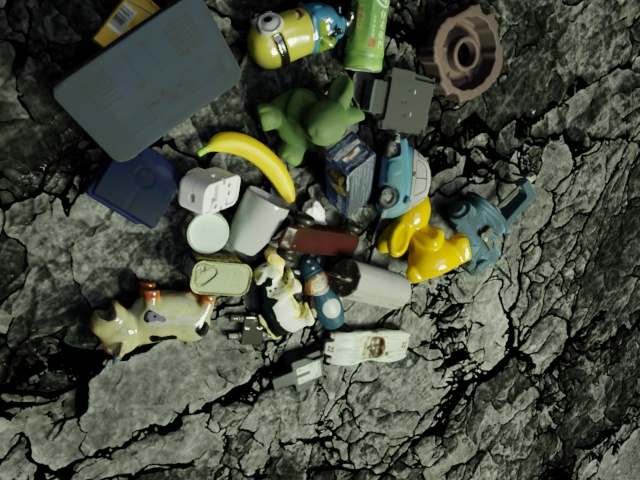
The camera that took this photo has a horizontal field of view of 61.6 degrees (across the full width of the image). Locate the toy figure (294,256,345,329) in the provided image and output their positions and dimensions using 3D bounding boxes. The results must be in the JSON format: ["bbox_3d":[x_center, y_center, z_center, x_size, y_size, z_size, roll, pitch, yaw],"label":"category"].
[{"bbox_3d":[0.004,0.100,1.039,0.064,0.058,0.154,-45,122,-41],"label":"toy figure"}]

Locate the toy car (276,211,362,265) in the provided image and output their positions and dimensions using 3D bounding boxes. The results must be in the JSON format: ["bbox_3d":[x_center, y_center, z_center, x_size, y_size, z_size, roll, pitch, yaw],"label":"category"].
[{"bbox_3d":[-0.002,-0.003,0.983,0.202,0.053,0.089,7,118,-46],"label":"toy car"}]

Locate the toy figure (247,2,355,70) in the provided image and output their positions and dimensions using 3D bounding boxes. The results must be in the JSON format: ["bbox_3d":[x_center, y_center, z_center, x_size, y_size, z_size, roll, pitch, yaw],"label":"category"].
[{"bbox_3d":[-0.031,-0.335,0.875,0.180,0.082,0.089,-20,111,-23],"label":"toy figure"}]

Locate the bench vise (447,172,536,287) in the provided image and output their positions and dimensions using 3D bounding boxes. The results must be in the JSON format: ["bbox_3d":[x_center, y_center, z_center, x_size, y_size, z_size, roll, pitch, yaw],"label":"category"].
[{"bbox_3d":[0.378,-0.041,1.148,0.240,0.129,0.223,-45,118,0],"label":"bench vise"}]

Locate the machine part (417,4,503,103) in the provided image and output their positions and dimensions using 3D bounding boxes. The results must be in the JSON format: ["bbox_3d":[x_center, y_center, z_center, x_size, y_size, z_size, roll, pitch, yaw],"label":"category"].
[{"bbox_3d":[0.272,-0.357,1.035,0.179,0.056,0.179,-9,110,-26],"label":"machine part"}]

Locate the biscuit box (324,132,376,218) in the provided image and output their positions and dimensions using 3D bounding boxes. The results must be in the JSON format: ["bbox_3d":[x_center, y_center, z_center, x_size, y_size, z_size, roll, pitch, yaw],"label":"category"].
[{"bbox_3d":[0.050,-0.104,0.926,0.063,0.202,0.059,-40,75,-10],"label":"biscuit box"}]

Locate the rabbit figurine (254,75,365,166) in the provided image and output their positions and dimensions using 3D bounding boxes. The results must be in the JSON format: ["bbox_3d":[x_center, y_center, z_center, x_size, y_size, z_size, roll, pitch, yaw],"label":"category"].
[{"bbox_3d":[-0.002,-0.191,0.880,0.159,0.170,0.121,-31,117,-15],"label":"rabbit figurine"}]

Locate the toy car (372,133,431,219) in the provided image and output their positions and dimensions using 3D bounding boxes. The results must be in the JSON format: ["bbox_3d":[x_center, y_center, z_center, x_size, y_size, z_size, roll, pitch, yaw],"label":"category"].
[{"bbox_3d":[0.155,-0.115,1.009,0.103,0.109,0.161,8,94,-2],"label":"toy car"}]

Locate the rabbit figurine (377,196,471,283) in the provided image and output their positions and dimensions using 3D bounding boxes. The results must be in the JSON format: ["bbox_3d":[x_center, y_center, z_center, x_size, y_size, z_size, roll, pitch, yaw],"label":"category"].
[{"bbox_3d":[0.196,-0.010,1.087,0.162,0.122,0.173,-21,100,-10],"label":"rabbit figurine"}]

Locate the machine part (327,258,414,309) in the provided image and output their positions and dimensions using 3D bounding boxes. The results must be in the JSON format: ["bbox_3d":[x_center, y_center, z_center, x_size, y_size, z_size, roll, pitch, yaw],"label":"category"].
[{"bbox_3d":[0.101,0.087,1.047,0.243,0.079,0.079,16,98,-44],"label":"machine part"}]

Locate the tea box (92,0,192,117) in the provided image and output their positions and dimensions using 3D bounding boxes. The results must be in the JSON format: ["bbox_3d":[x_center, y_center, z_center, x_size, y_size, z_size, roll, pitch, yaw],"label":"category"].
[{"bbox_3d":[-0.235,-0.274,0.797,0.169,0.068,0.098,40,88,-31],"label":"tea box"}]

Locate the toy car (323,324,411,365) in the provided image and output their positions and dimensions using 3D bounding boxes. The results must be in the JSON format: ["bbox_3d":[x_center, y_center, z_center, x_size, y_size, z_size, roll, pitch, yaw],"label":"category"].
[{"bbox_3d":[0.098,0.218,1.121,0.202,0.056,0.073,2,104,-28],"label":"toy car"}]

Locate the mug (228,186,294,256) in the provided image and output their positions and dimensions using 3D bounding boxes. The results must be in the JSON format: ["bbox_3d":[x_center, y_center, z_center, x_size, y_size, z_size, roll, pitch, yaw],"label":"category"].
[{"bbox_3d":[-0.105,-0.026,0.938,0.109,0.081,0.107,26,103,-39],"label":"mug"}]

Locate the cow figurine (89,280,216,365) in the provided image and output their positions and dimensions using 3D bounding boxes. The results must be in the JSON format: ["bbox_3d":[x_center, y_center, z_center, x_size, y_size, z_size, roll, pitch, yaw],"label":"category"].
[{"bbox_3d":[-0.279,0.136,0.894,0.195,0.086,0.127,5,96,-29],"label":"cow figurine"}]

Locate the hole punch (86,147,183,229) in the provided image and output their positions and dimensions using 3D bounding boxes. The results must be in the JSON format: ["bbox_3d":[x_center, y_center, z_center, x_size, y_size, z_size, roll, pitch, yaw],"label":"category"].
[{"bbox_3d":[-0.280,-0.087,0.822,0.142,0.092,0.115,34,85,-27],"label":"hole punch"}]

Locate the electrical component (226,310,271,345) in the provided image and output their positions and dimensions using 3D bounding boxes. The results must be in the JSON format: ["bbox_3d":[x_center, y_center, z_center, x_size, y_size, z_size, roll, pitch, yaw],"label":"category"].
[{"bbox_3d":[-0.128,0.164,1.010,0.094,0.021,0.063,5,103,-27],"label":"electrical component"}]

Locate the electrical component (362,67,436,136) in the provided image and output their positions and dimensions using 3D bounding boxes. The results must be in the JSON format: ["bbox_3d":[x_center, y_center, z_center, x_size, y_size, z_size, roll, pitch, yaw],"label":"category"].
[{"bbox_3d":[0.142,-0.258,0.999,0.134,0.058,0.114,1,103,-28],"label":"electrical component"}]

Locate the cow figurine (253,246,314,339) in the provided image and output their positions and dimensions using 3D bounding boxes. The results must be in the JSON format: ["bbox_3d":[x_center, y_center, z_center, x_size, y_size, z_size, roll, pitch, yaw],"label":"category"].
[{"bbox_3d":[-0.082,0.097,0.984,0.098,0.068,0.167,-26,106,-4],"label":"cow figurine"}]

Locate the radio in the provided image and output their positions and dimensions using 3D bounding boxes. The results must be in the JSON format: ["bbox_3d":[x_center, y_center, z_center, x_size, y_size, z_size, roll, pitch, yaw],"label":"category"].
[{"bbox_3d":[-0.231,-0.219,0.738,0.229,0.073,0.131,-38,120,-6],"label":"radio"}]

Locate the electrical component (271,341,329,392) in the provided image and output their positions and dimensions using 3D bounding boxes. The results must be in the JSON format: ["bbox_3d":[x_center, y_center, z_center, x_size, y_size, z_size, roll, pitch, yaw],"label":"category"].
[{"bbox_3d":[-0.045,0.259,1.066,0.119,0.048,0.074,-20,113,-20],"label":"electrical component"}]
